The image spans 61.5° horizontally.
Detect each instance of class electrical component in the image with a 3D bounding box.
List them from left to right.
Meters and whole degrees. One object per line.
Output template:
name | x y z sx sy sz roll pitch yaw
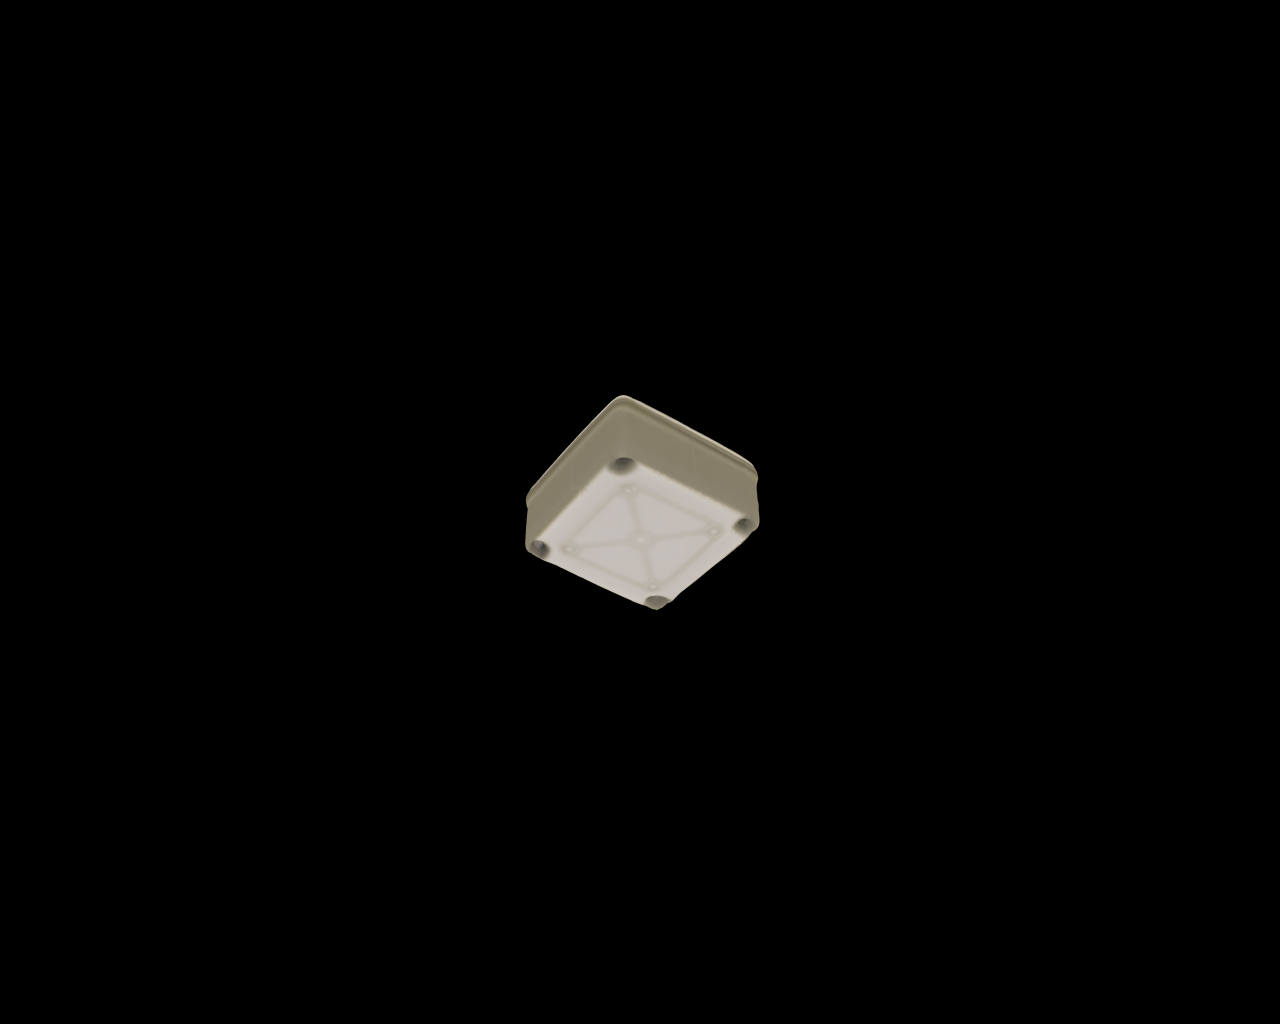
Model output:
electrical component | 0.001 -0.003 0.650 0.109 0.056 0.108 26 -49 -25
